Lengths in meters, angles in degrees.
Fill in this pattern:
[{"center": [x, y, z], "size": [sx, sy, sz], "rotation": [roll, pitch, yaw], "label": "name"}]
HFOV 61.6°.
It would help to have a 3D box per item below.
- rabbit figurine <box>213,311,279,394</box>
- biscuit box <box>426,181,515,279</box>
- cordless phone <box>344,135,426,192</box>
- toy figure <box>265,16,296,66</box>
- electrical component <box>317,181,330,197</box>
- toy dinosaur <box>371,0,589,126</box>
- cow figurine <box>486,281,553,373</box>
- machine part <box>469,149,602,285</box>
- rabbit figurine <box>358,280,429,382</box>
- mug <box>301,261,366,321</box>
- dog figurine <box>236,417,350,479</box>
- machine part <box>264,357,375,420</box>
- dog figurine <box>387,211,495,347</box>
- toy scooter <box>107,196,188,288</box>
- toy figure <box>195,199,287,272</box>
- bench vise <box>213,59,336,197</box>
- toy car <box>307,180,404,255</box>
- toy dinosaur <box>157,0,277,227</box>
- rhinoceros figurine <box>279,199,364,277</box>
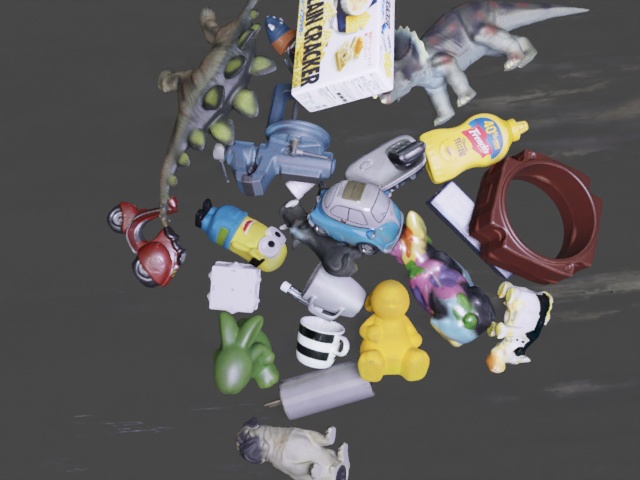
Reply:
[{"center": [-0.138, 0.210, 0.968], "size": [0.121, 0.170, 0.159], "rotation": [4, 93, 3], "label": "rabbit figurine"}, {"center": [0.288, -0.018, 0.986], "size": [0.059, 0.063, 0.202], "rotation": [-45, 89, 3], "label": "biscuit box"}, {"center": [0.119, -0.123, 0.933], "size": [0.147, 0.184, 0.088], "rotation": [-29, 95, 4], "label": "cordless phone"}, {"center": [-0.043, -0.353, 0.995], "size": [0.154, 0.064, 0.058], "rotation": [37, 102, 0], "label": "toy figure"}, {"center": [0.031, -0.078, 1.002], "size": [0.063, 0.094, 0.021], "rotation": [-6, 133, -22], "label": "electrical component"}, {"center": [0.253, -0.348, 0.955], "size": [0.405, 0.131, 0.192], "rotation": [-36, 90, -2], "label": "toy dinosaur"}, {"center": [0.365, 0.168, 0.989], "size": [0.098, 0.068, 0.167], "rotation": [13, 94, -3], "label": "cow figurine"}, {"center": [0.374, -0.040, 0.928], "size": [0.201, 0.087, 0.201], "rotation": [23, 70, -8], "label": "machine part"}, {"center": [0.129, 0.144, 0.955], "size": [0.122, 0.162, 0.173], "rotation": [-1, 115, 8], "label": "rabbit figurine"}, {"center": [0.028, 0.102, 0.989], "size": [0.107, 0.109, 0.080], "rotation": [27, 129, -5], "label": "mug"}, {"center": [-0.053, 0.418, 1.023], "size": [0.191, 0.121, 0.172], "rotation": [-2, 117, 31], "label": "dog figurine"}, {"center": [0.013, 0.278, 1.009], "size": [0.243, 0.079, 0.079], "rotation": [-18, 91, 3], "label": "machine part"}, {"center": [0.195, 0.058, 0.944], "size": [0.108, 0.192, 0.219], "rotation": [-38, 105, 11], "label": "dog figurine"}, {"center": [-0.310, -0.008, 1.022], "size": [0.135, 0.075, 0.184], "rotation": [-31, 86, 3], "label": "toy scooter"}, {"center": [-0.145, -0.009, 1.004], "size": [0.180, 0.089, 0.082], "rotation": [26, 71, 4], "label": "toy figure"}, {"center": [-0.076, -0.195, 0.982], "size": [0.224, 0.128, 0.240], "rotation": [4, 72, 13], "label": "bench vise"}, {"center": [0.062, -0.052, 0.897], "size": [0.162, 0.102, 0.109], "rotation": [19, 56, 12], "label": "toy car"}, {"center": [-0.195, -0.253, 0.939], "size": [0.199, 0.105, 0.471], "rotation": [27, 93, 42], "label": "toy dinosaur"}, {"center": [-0.002, -0.003, 0.977], "size": [0.190, 0.112, 0.073], "rotation": [47, 135, 31], "label": "rhinoceros figurine"}]
